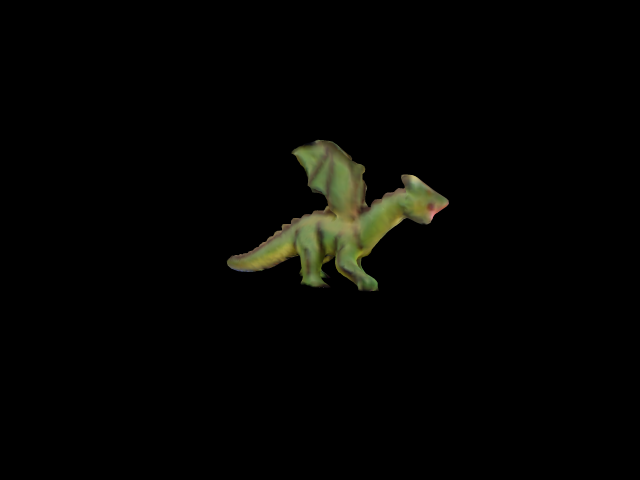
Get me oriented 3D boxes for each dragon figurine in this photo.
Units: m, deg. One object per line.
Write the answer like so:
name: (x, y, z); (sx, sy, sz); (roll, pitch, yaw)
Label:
dragon figurine: (0.003, -0.043, 0.850); (0.410, 0.241, 0.123); (4, 8, 26)
